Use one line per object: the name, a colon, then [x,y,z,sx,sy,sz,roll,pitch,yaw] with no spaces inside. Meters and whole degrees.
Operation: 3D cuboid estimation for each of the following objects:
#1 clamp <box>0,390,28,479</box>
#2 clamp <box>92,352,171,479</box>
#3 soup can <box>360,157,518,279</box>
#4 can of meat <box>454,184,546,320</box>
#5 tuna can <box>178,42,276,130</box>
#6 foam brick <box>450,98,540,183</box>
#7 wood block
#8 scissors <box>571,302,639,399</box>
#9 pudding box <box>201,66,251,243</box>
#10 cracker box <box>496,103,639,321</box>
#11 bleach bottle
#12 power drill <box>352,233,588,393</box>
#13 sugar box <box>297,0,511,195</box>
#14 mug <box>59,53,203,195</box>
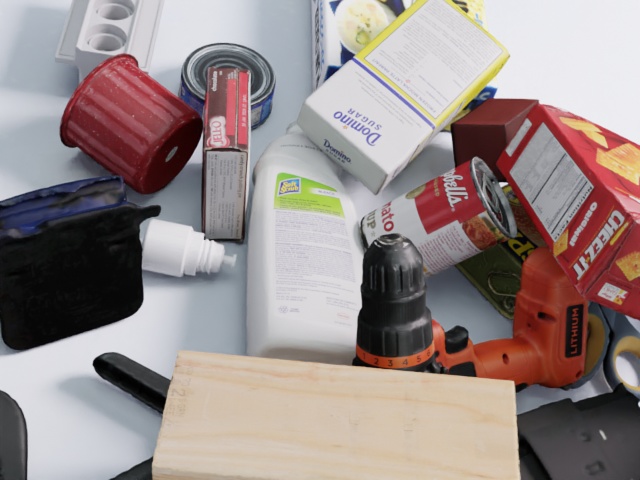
clamp: [-0.256,0.106,0.720,0.210,0.036,0.164,39,54,16]
clamp: [-0.083,0.126,0.741,0.171,0.039,0.120,-2,58,-17]
soup can: [0.091,-0.011,0.819,0.102,0.068,0.068,-27,50,22]
can of meat: [0.163,0.004,0.876,0.083,0.057,0.102,-26,61,-31]
tuna can: [-0.083,-0.136,0.951,0.086,0.034,0.086,6,51,-7]
foam brick: [0.153,-0.086,0.914,0.051,0.053,0.078,4,26,33]
wood block: [0.010,0.137,0.649,0.206,0.091,0.090,5,45,1]
scissors: [0.252,0.055,0.878,0.096,0.016,0.201,31,53,13]
pudding box: [-0.075,-0.066,0.845,0.039,0.113,0.090,2,51,-3]
cracker box: [0.241,-0.010,0.790,0.164,0.072,0.214,22,23,-18]
bleach bottle: [-0.006,0.001,0.841,0.102,0.068,0.251,10,47,-12]
power drill: [0.105,0.064,0.751,0.187,0.184,0.057,-17,28,-29]
sugar box: [0.071,-0.127,0.892,0.093,0.048,0.176,42,66,8]
mug: [-0.145,-0.094,0.877,0.081,0.093,0.117,37,29,11]
